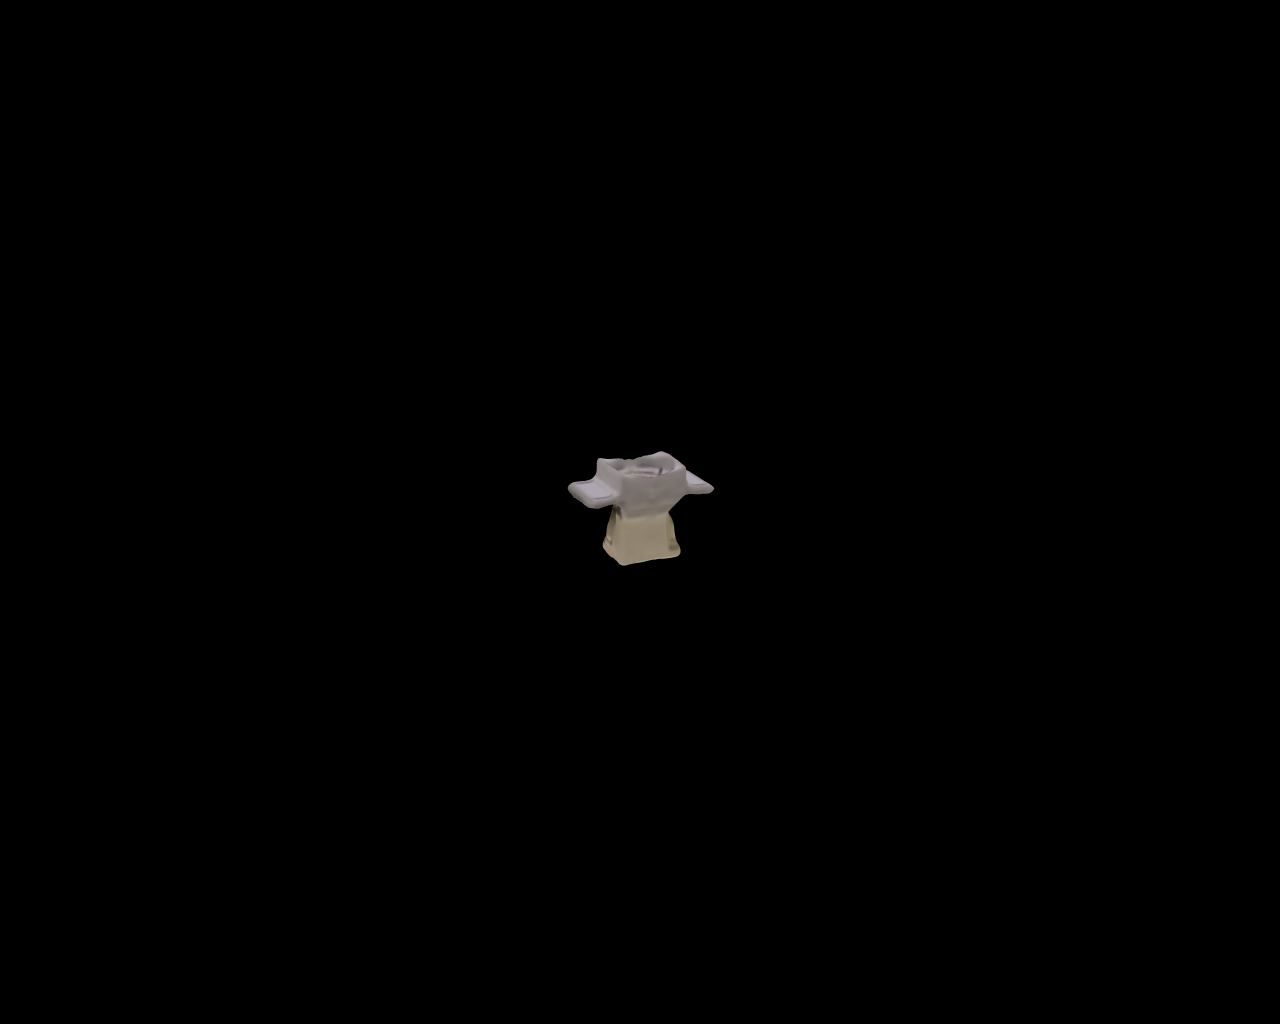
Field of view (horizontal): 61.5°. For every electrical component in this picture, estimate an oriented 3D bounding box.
[{"bbox_3d":[0.001,-0.003,0.650,0.081,0.063,0.042,-7,20,-20],"label":"electrical component"}]
